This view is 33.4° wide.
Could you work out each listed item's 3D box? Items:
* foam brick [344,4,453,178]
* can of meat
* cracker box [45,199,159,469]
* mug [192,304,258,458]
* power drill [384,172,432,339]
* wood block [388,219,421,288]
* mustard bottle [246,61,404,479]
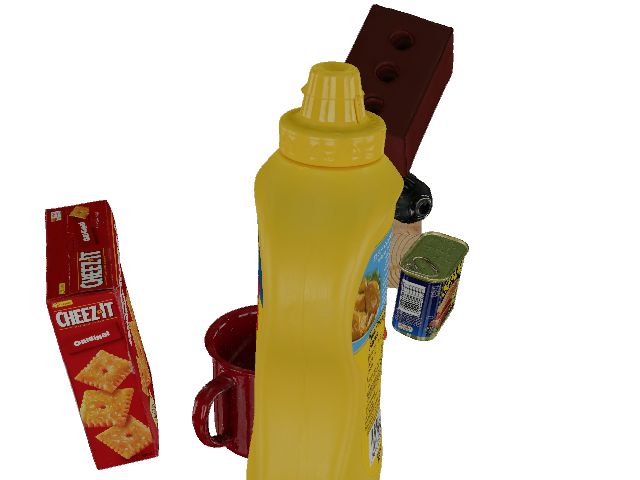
[{"bbox_3d":[0.041,-0.087,0.627,0.053,0.078,0.051,20,-16,13],"label":"foam brick"},{"bbox_3d":[0.120,0.051,1.186,0.057,0.084,0.102,19,32,18],"label":"can of meat"},{"bbox_3d":[-0.216,0.092,1.061,0.072,0.214,0.164,-11,34,-8],"label":"cracker box"},{"bbox_3d":[-0.044,0.108,0.758,0.093,0.081,0.117,22,34,34],"label":"mug"},{"bbox_3d":[0.036,0.002,1.006,0.057,0.188,0.185,-6,25,-30],"label":"power drill"},{"bbox_3d":[0.105,-0.014,1.618,0.091,0.090,0.206,4,25,2],"label":"wood block"},{"bbox_3d":[0.002,0.023,0.436,0.058,0.192,0.096,8,25,10],"label":"mustard bottle"}]
